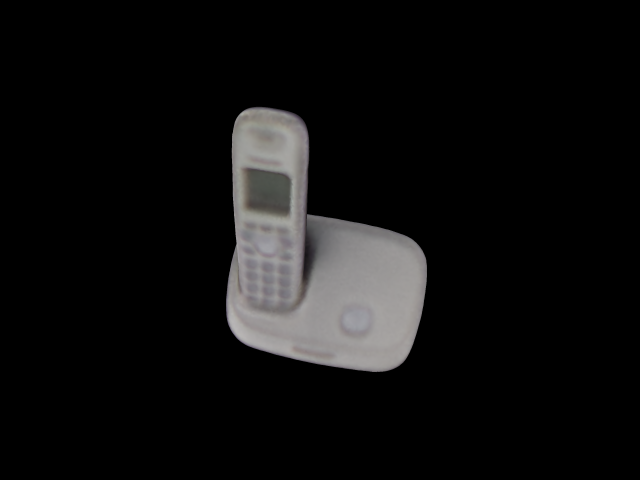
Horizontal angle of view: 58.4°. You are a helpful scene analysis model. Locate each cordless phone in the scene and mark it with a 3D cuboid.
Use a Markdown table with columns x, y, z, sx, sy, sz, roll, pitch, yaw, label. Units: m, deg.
| x | y | z | sx | sy | sz | roll | pitch | yaw | label |
| --- | --- | --- | --- | --- | --- | --- | --- | --- | --- |
| 0.004 | 0.001 | 0.400 | 0.147 | 0.185 | 0.094 | 8 | 44 | 9 | cordless phone |
